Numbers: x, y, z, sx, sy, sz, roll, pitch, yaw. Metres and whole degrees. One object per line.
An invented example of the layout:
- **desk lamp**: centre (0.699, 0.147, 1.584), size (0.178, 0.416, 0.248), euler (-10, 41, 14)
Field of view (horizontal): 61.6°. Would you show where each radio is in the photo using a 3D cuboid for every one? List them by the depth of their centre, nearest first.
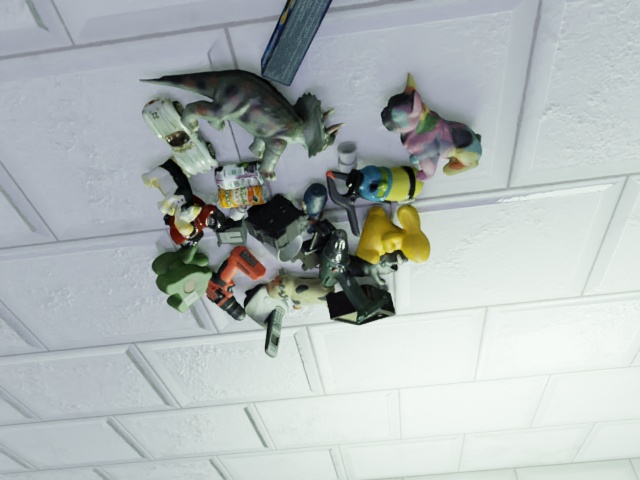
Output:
- **radio**: centre (0.121, 0.185, 1.512), size (0.131, 0.073, 0.229), euler (-19, 161, 20)

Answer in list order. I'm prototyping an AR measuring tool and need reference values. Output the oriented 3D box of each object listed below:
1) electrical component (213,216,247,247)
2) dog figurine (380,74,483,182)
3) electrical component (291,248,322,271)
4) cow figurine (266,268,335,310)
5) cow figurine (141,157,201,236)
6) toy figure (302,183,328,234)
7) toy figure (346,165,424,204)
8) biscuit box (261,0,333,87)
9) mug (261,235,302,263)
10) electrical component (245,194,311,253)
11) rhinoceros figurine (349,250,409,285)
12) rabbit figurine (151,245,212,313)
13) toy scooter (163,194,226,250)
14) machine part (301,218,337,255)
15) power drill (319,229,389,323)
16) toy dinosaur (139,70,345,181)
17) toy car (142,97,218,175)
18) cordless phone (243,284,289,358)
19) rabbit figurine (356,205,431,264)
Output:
- **electrical component**: centre (-0.204, -0.023, 1.350), size (0.119, 0.048, 0.074), euler (-1, 139, 1)
- **dog figurine**: centre (0.229, -0.235, 1.100), size (0.192, 0.108, 0.219), euler (-13, 134, 12)
- **electrical component**: centre (-0.021, 0.044, 1.439), size (0.078, 0.045, 0.102), euler (41, 124, -4)
- **cow figurine**: centre (-0.054, 0.139, 1.510), size (0.195, 0.085, 0.127), euler (0, 144, 0)
- **cow figurine**: centre (-0.314, -0.097, 1.197), size (0.098, 0.068, 0.167), euler (-33, 92, 1)
- **toy figure**: centre (-0.016, -0.073, 1.298), size (0.064, 0.058, 0.154), euler (9, 143, -5)
- **toy figure**: centre (0.151, -0.128, 1.208), size (0.180, 0.082, 0.089), euler (6, 143, -27)
- **biscuit box**: centre (-0.044, -0.376, 0.960), size (0.063, 0.059, 0.202), euler (17, 134, -21)
- **mug**: centre (-0.106, 0.001, 1.340), size (0.081, 0.107, 0.109), euler (-41, 150, -20)
- **electrical component**: centre (-0.108, -0.045, 1.267), size (0.134, 0.115, 0.058), euler (31, 146, 30)
- **rhinoceros figurine**: centre (0.144, 0.060, 1.448), size (0.190, 0.073, 0.111), euler (-10, 127, 11)
- **rabbit figurine**: centre (-0.368, 0.074, 1.387), size (0.159, 0.170, 0.121), euler (-45, 139, -16)
- **toy scooter**: centre (-0.319, -0.057, 1.284), size (0.135, 0.075, 0.184), euler (45, 133, -17)
- **machine part**: centre (-0.003, -0.004, 1.331), size (0.084, 0.039, 0.138), euler (-13, 158, -21)
- **power drill**: centre (0.073, 0.096, 1.321), size (0.086, 0.207, 0.232), euler (-37, 169, -25)
- **toy dinosaur**: centre (-0.132, -0.257, 1.053), size (0.404, 0.131, 0.192), euler (29, 117, -25)
- **toy car**: centre (-0.291, -0.213, 1.129), size (0.074, 0.056, 0.201), euler (-18, 135, 16)
- **cordless phone**: centre (-0.161, 0.233, 1.533), size (0.089, 0.184, 0.146), euler (-20, 135, 24)
- **rabbit figurine**: centre (0.194, -0.008, 1.322), size (0.173, 0.122, 0.162), euler (22, 100, 18)
